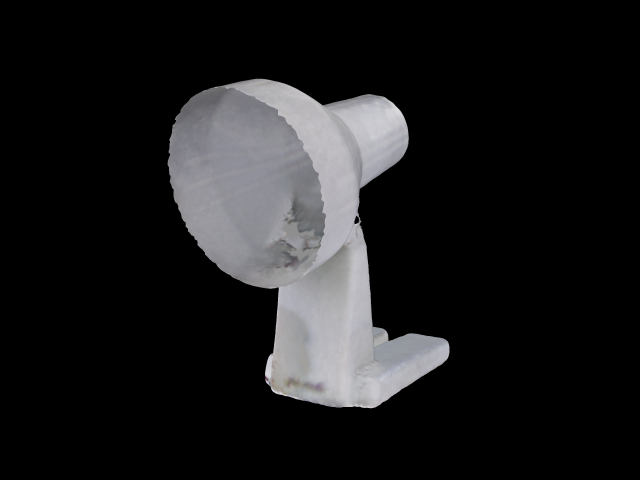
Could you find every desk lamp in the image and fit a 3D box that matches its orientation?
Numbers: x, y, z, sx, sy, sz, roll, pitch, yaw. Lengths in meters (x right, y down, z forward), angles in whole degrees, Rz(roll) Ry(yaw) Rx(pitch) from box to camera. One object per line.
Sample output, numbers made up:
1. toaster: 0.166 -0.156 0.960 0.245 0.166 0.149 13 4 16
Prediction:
1. desk lamp: 0.004 0.001 0.400 0.117 0.213 0.204 5 8 36
